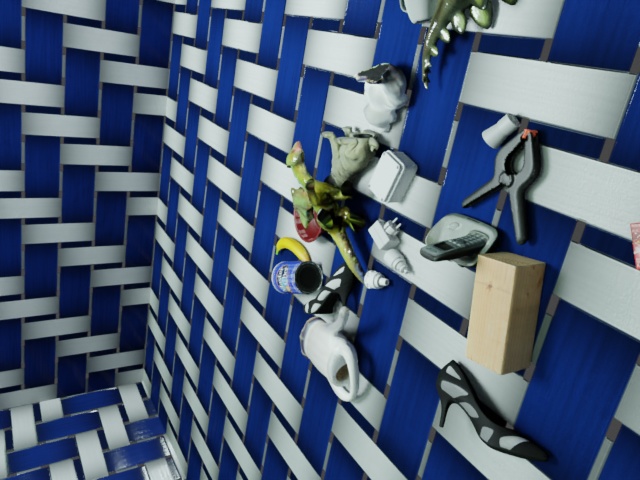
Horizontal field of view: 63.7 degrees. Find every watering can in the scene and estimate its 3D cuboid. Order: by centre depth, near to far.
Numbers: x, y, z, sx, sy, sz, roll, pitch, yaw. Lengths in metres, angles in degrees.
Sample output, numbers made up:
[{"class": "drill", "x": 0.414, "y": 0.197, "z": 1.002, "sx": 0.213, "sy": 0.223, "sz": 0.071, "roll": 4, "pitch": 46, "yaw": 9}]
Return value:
[{"class": "watering can", "x": 0.033, "y": 0.283, "z": 1.414, "sx": 0.227, "sy": 0.105, "sz": 0.341, "roll": 33, "pitch": 136, "yaw": 50}]

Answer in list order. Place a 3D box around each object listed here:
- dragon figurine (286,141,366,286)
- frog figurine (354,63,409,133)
[{"class": "dragon figurine", "x": 0.004, "y": -0.071, "z": 1.403, "sx": 0.243, "sy": 0.123, "sz": 0.407, "roll": 8, "pitch": 119, "yaw": 65}, {"class": "frog figurine", "x": 0.160, "y": -0.341, "z": 1.256, "sx": 0.138, "sy": 0.124, "sz": 0.156, "roll": 18, "pitch": 143, "yaw": 46}]
